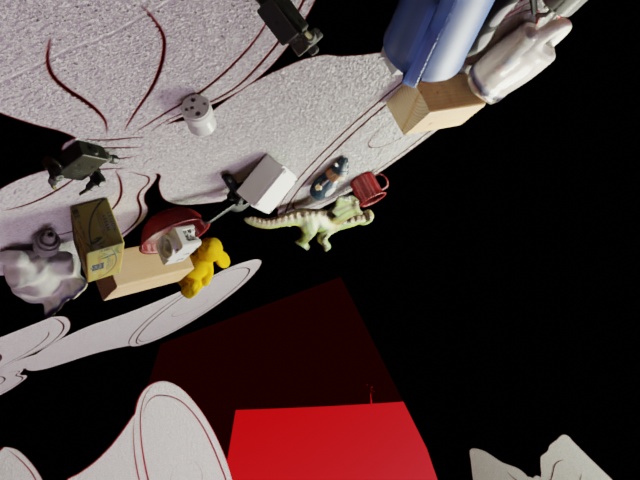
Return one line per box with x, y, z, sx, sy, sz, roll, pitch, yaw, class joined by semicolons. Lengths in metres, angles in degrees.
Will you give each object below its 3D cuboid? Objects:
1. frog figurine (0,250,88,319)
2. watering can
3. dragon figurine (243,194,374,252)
-0.548;0.059;0.995;0.136;0.126;0.156;-22;134;19;frog figurine
0.399;-0.375;1.062;0.221;0.104;0.352;-36;176;40;watering can
0.005;-0.075;1.498;0.409;0.124;0.239;8;145;-46;dragon figurine
